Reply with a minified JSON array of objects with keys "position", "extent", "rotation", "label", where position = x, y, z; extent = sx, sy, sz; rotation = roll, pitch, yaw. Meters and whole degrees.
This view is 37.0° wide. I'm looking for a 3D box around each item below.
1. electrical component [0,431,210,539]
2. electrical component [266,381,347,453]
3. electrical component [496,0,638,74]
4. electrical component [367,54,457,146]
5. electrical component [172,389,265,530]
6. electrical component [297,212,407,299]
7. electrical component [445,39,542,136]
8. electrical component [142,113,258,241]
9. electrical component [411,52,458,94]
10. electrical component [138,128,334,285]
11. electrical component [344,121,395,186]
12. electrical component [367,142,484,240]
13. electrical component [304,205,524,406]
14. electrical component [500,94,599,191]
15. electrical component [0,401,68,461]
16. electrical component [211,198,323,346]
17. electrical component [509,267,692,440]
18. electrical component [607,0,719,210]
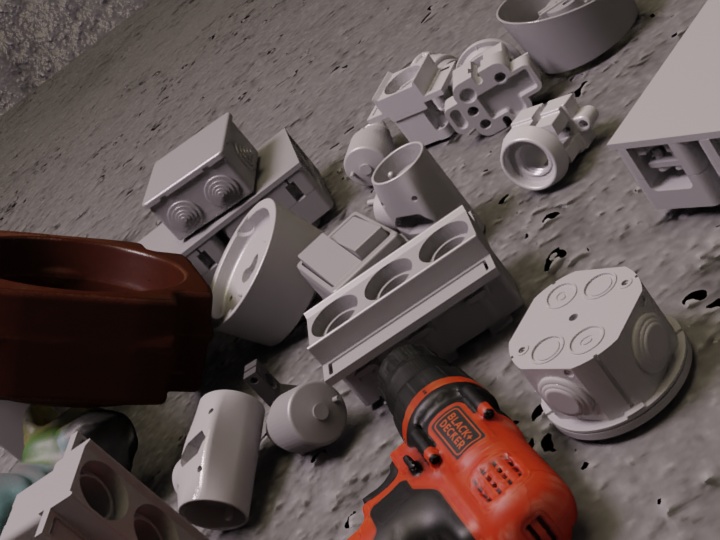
[{"position":[-0.135,0.160,0.604],"extent":[0.063,0.121,0.078],"rotation":[-34,26,19],"label":"electrical component"},{"position":[-0.039,0.095,0.677],"extent":[0.040,0.040,0.078],"rotation":[-56,12,-30],"label":"electrical component"},{"position":[0.168,-0.205,0.857],"extent":[0.099,0.064,0.099],"rotation":[-31,26,18],"label":"electrical component"},{"position":[0.051,-0.140,0.911],"extent":[0.081,0.063,0.042],"rotation":[-16,33,40],"label":"electrical component"},{"position":[-0.095,0.128,0.689],"extent":[0.079,0.043,0.077],"rotation":[-44,31,45],"label":"electrical component"},{"position":[0.000,0.000,0.754],"extent":[0.062,0.061,0.096],"rotation":[-43,25,-7],"label":"electrical component"},{"position":[0.106,-0.150,0.861],"extent":[0.078,0.058,0.057],"rotation":[-28,30,24],"label":"electrical component"},{"position":[-0.137,-0.081,0.945],"extent":[0.100,0.048,0.099],"rotation":[-32,27,16],"label":"electrical component"},{"position":[0.076,-0.169,0.950],"extent":[0.048,0.048,0.062],"rotation":[-50,34,-20],"label":"electrical component"},{"position":[-0.117,-0.035,0.973],"extent":[0.186,0.060,0.105],"rotation":[-37,25,6],"label":"electrical component"},{"position":[0.011,-0.106,0.939],"extent":[0.040,0.040,0.078],"rotation":[-25,29,28],"label":"electrical component"},{"position":[0.036,-0.045,0.760],"extent":[0.079,0.077,0.043],"rotation":[-7,41,51],"label":"electrical component"},{"position":[0.034,0.025,0.663],"extent":[0.121,0.063,0.078],"rotation":[-34,25,12],"label":"electrical component"},{"position":[0.127,-0.087,0.743],"extent":[0.066,0.048,0.055],"rotation":[-14,28,43],"label":"electrical component"},{"position":[-0.262,0.114,0.873],"extent":[0.056,0.108,0.109],"rotation":[-45,25,-4],"label":"electrical component"},{"position":[-0.066,0.006,0.823],"extent":[0.108,0.060,0.108],"rotation":[-49,27,34],"label":"electrical component"},{"position":[0.119,0.040,0.536],"extent":[0.080,0.051,0.080],"rotation":[-31,26,18],"label":"electrical component"},{"position":[0.240,-0.116,0.616],"extent":[0.105,0.060,0.186],"rotation":[0,46,54],"label":"electrical component"}]
